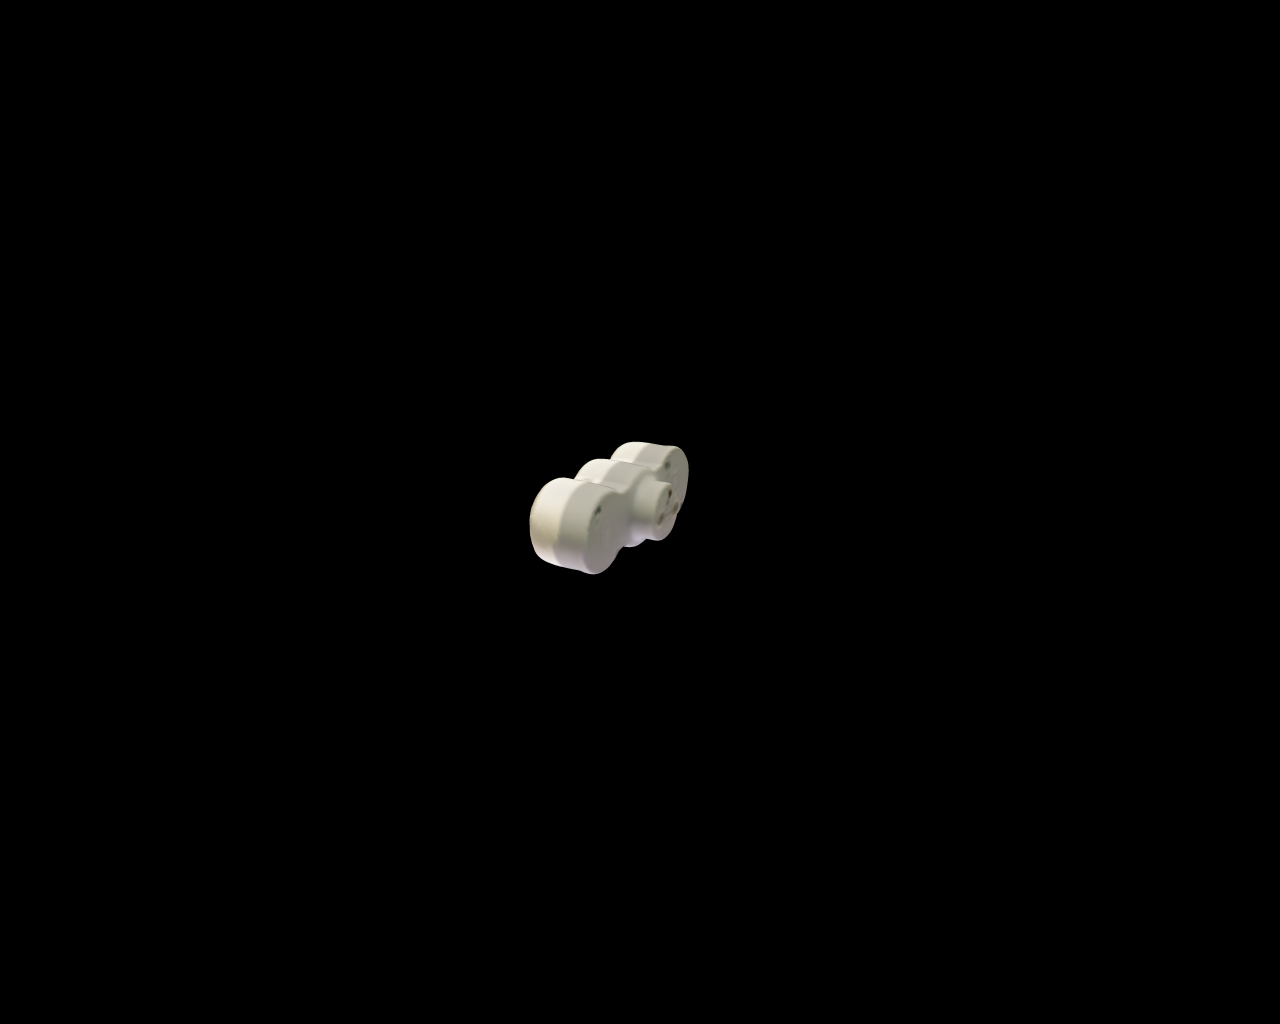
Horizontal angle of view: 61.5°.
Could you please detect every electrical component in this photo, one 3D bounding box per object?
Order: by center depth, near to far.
[{"bbox_3d":[0.001,-0.003,0.650,0.074,0.052,0.138,10,23,26],"label":"electrical component"}]
